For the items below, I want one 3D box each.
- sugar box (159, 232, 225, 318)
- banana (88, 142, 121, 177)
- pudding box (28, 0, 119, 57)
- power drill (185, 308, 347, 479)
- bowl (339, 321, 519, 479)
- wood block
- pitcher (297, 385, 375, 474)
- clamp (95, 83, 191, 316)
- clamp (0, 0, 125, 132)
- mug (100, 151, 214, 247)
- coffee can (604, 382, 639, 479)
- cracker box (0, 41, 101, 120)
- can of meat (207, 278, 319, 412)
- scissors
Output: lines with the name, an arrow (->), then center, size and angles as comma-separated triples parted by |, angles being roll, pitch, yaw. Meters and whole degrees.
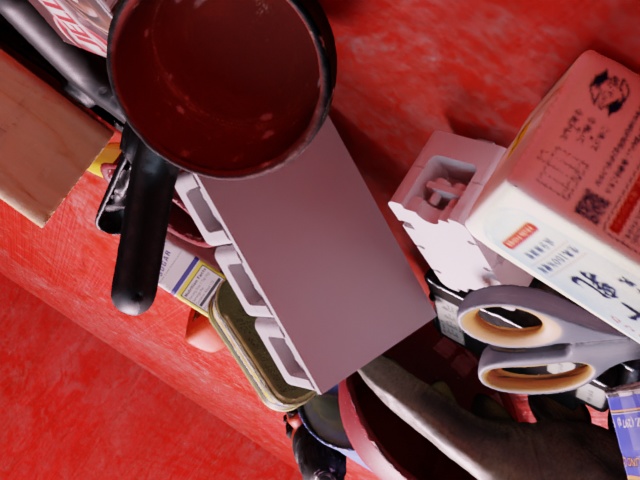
sugar box -> -0.057, 0.036, 0.821 | 0.176, 0.048, 0.093 | 31, -162, -6
banana -> -0.121, -0.031, 0.894 | 0.198, 0.070, 0.037 | 42, -163, 14
pudding box -> -0.140, -0.150, 0.623 | 0.090, 0.039, 0.113 | 23, 162, 31
power drill -> -0.044, 0.132, 0.978 | 0.187, 0.057, 0.184 | 51, -175, -14
bowl -> 0.069, 0.128, 0.780 | 0.162, 0.162, 0.055 | 36, 130, -12
wood block -> -0.264, -0.108, 0.798 | 0.206, 0.090, 0.091 | 38, 179, -12
pitcher -> 0.096, 0.168, 0.953 | 0.145, 0.149, 0.242 | -22, 142, 19
clamp -> -0.099, -0.054, 0.619 | 0.039, 0.171, 0.120 | 12, -167, -28
clamp -> -0.175, -0.122, 0.777 | 0.209, 0.036, 0.165 | 41, 171, -35
mug -> -0.092, -0.060, 0.719 | 0.093, 0.081, 0.117 | 25, 162, 27
coffee can -> 0.206, 0.131, 0.517 | 0.103, 0.140, 0.103 | -12, 171, -2
cracker box -> -0.290, -0.116, 0.954 | 0.164, 0.072, 0.214 | 36, 163, -12
can of meat -> -0.032, 0.066, 0.724 | 0.102, 0.057, 0.084 | 56, 170, 4
scissors -> 0.155, 0.041, 0.536 | 0.202, 0.016, 0.096 | -22, 128, 41
